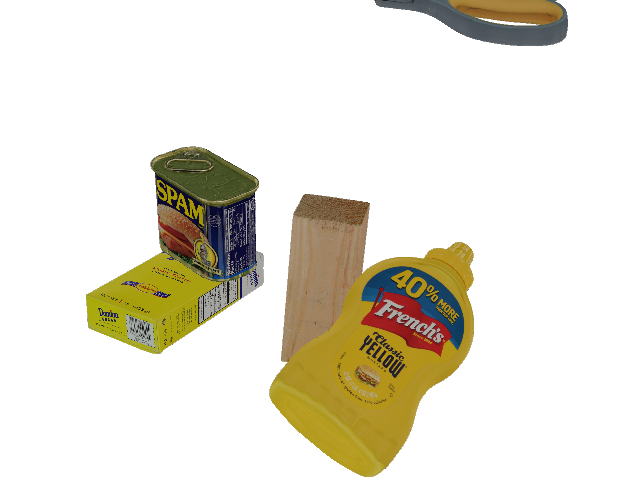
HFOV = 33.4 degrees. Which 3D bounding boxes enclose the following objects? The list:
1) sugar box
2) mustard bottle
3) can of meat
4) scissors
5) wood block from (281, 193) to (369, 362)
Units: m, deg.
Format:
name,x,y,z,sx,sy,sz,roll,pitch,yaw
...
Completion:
name,x,y,z,sx,sy,sz,roll,pitch,yaw
sugar box,-0.145,0.049,1.092,0.093,0.048,0.175,17,33,27
mustard bottle,0.055,0.068,0.763,0.096,0.191,0.058,38,-32,6
can of meat,-0.099,-0.022,0.917,0.057,0.084,0.102,-24,40,-35
scissors,0.059,-0.156,0.646,0.202,0.016,0.096,20,44,25
wood block,0.006,0.054,1.397,0.090,0.206,0.090,8,23,6
